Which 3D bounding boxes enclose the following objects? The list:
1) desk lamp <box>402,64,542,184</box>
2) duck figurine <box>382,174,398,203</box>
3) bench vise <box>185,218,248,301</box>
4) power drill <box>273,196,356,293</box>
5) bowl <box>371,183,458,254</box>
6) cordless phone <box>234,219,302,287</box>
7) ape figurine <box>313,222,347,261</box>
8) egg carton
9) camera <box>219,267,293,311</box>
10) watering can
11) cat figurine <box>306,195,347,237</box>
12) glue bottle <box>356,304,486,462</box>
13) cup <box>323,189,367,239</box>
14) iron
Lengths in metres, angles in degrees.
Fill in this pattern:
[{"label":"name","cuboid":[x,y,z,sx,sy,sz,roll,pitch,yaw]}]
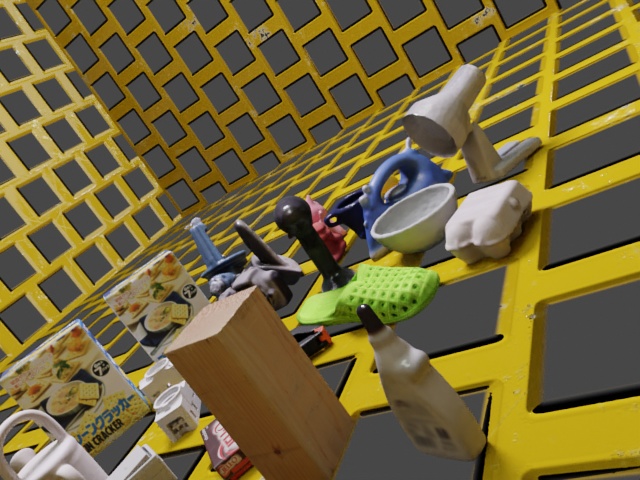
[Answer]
[{"label":"desk lamp","cuboid":[0.286,-0.213,1.102,0.203,0.214,0.117,-38,16,-18]},{"label":"duck figurine","cuboid":[0.162,-0.112,1.287,0.077,0.086,0.104,-33,15,2]},{"label":"bench vise","cuboid":[-0.228,0.049,1.321,0.121,0.220,0.207,-36,15,-9]},{"label":"power drill","cuboid":[-0.013,0.007,1.035,0.075,0.209,0.229,-33,15,-1]},{"label":"bowl","cuboid":[0.177,-0.026,1.006,0.167,0.075,0.167,-31,15,10]},{"label":"cordless phone","cuboid":[-0.125,0.022,1.264,0.094,0.185,0.147,-35,15,-7]},{"label":"ape figurine","cuboid":[0.011,0.004,1.219,0.078,0.092,0.076,-33,15,0]},{"label":"egg carton","cuboid":[0.256,-0.029,0.863,0.107,0.069,0.150,-17,22,46]},{"label":"camera","cuboid":[-0.148,0.127,1.144,0.143,0.101,0.137,-26,17,26]},{"label":"watering can","cuboid":[-0.388,0.331,0.815,0.172,0.194,0.101,-27,17,23]},{"label":"cat figurine","cuboid":[-0.004,-0.052,1.378,0.067,0.118,0.127,-36,15,-10]},{"label":"glue bottle","cuboid":[0.082,0.128,0.526,0.037,0.173,0.078,-43,18,-33]},{"label":"cup","cuboid":[0.076,-0.041,1.224,0.117,0.095,0.091,-32,15,4]},{"label":"iron","cuboid":[0.148,-0.089,1.136,0.259,0.141,0.118,-43,18,-32]}]
